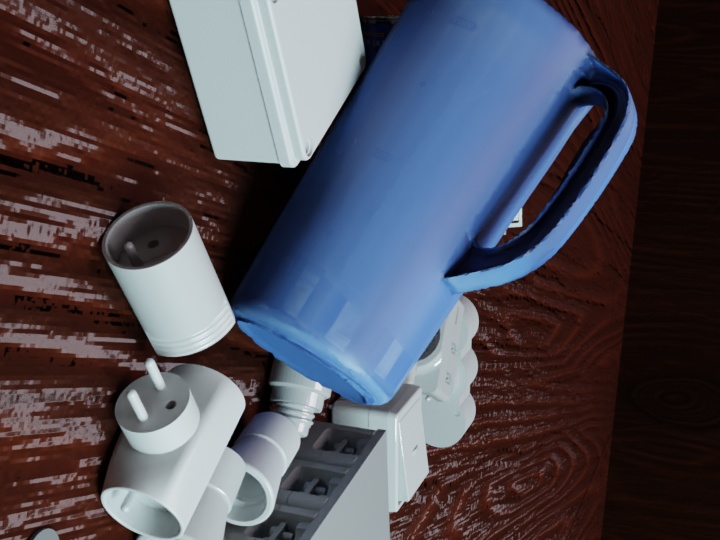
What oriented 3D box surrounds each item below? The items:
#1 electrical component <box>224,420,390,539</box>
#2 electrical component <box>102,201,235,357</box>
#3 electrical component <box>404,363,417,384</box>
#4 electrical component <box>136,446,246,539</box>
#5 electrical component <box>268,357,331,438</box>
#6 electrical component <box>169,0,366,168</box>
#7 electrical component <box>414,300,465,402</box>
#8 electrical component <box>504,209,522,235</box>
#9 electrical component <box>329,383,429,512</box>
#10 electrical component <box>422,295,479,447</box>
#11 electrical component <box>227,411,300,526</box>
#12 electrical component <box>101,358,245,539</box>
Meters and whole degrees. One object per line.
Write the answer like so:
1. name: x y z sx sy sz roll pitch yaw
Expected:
1. electrical component: -0.036 0.170 0.681 0.150 0.062 0.089 -45 136 -60
2. electrical component: -0.089 0.011 0.518 0.081 0.043 0.043 74 29 -46
3. electrical component: 0.026 0.080 0.855 0.040 0.040 0.078 -61 150 -47
4. electrical component: -0.085 0.123 0.565 0.065 0.044 0.044 -70 156 -44
5. electrical component: -0.038 0.076 0.679 0.040 0.040 0.078 48 51 -64
6. electrical component: -0.046 -0.129 0.578 0.108 0.056 0.108 -64 152 -44
7. electrical component: 0.052 0.061 0.908 0.056 0.050 0.089 42 56 -66
8. electrical component: 0.107 -0.099 0.990 0.063 0.079 0.121 -95 180 -64
9. electrical component: 0.016 0.125 0.811 0.062 0.061 0.096 -37 129 -64
10. electrical component: 0.072 0.095 0.968 0.074 0.052 0.138 -34 127 -65
11. electrical component: -0.060 0.113 0.630 0.065 0.044 0.044 -56 146 -61
12. electrical component: -0.094 0.076 0.521 0.079 0.043 0.077 76 28 -43
